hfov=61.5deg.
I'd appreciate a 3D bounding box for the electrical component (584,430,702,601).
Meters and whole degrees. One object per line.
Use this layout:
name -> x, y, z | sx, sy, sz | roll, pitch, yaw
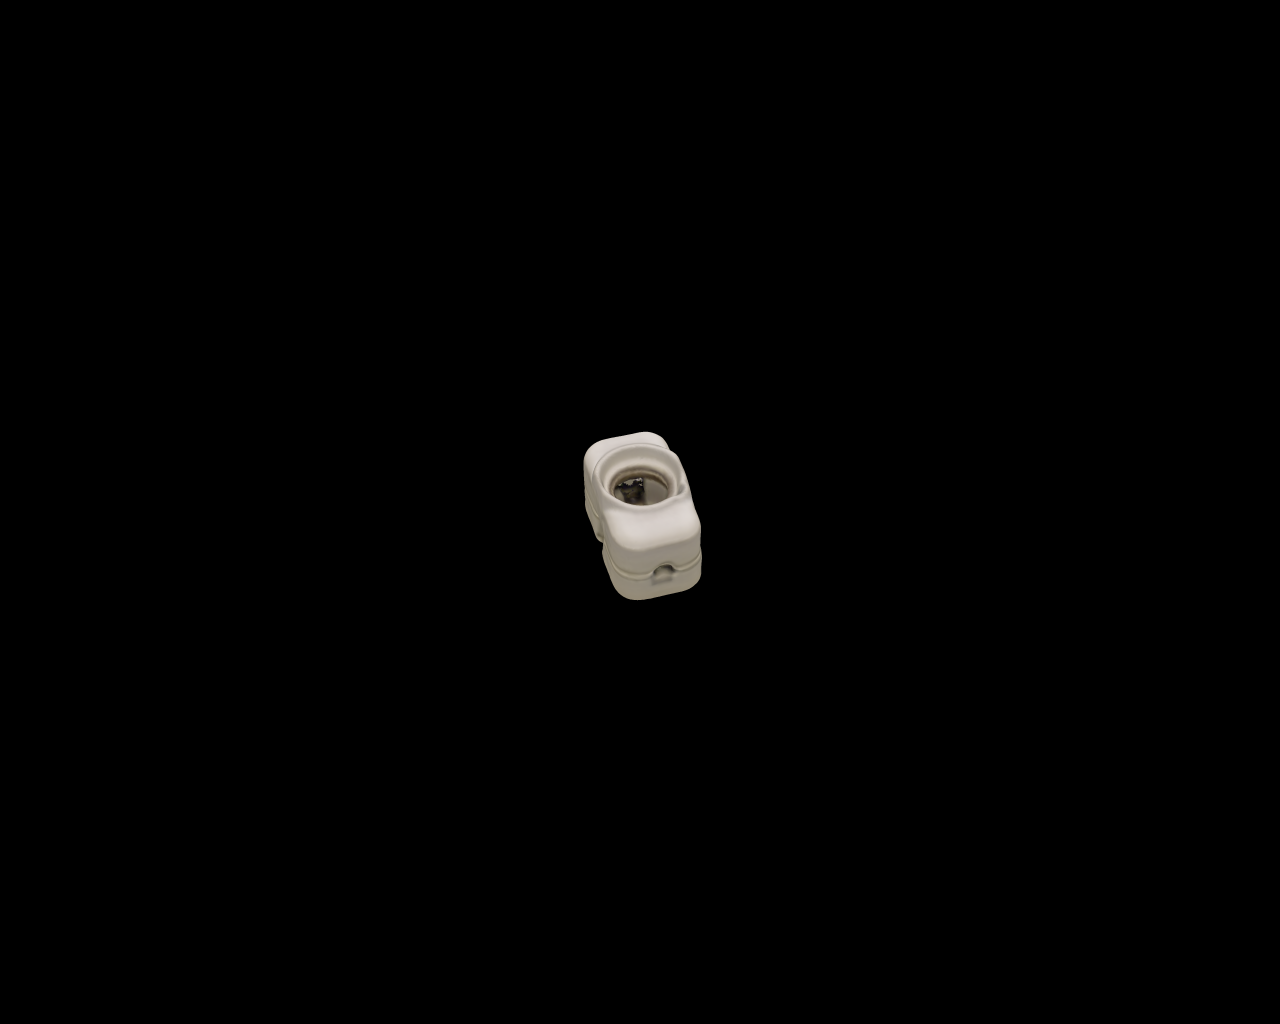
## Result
electrical component -> 0.001, -0.003, 0.650 | 0.054, 0.059, 0.095 | -11, 47, -11
